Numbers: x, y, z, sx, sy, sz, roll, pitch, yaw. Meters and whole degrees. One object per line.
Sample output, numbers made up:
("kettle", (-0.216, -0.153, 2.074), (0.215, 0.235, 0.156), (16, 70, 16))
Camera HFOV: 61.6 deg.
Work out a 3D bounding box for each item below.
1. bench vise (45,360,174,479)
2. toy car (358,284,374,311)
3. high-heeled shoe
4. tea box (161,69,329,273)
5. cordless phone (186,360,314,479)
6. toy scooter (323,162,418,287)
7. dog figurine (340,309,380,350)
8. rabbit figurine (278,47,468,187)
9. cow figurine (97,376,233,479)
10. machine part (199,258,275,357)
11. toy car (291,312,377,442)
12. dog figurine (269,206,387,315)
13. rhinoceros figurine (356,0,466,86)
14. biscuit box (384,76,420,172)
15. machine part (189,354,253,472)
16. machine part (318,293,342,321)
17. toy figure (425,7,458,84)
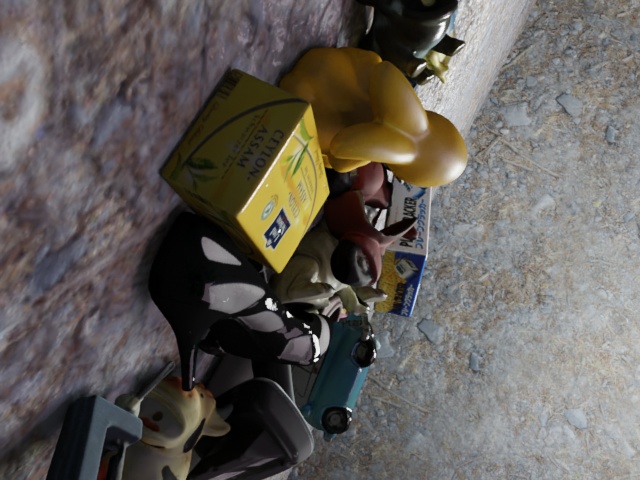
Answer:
("bench vise", (-0.156, 0.188, 0.329), (0.129, 0.223, 0.241), (-35, -146, 19))
("toy car", (0.065, 0.053, 0.860), (0.202, 0.053, 0.089), (79, 24, -68))
("high-heeled shoe", (-0.055, 0.045, 0.493), (0.248, 0.086, 0.145), (-6, 101, -60))
("tea box", (-0.049, -0.044, 0.437), (0.098, 0.068, 0.169), (-60, 168, -10))
("cordless phone", (-0.084, 0.168, 0.602), (0.146, 0.088, 0.184), (-37, -133, 36))
("toy scooter", (0.059, -0.041, 0.635), (0.135, 0.183, 0.075), (-10, 176, -38))
("dog figurine", (-0.010, 0.200, 1.026), (0.219, 0.192, 0.108), (-31, 142, -7))
("rabbit figurine", (0.056, -0.108, 0.486), (0.122, 0.173, 0.162), (-60, 172, 6))
("cow figurine", (-0.155, 0.212, 0.507), (0.127, 0.086, 0.194), (-25, 139, -61))
("machine part", (-0.086, 0.064, 0.585), (0.139, 0.039, 0.084), (-57, 172, -29))
("toy car", (0.006, 0.164, 0.686), (0.109, 0.103, 0.161), (-77, -174, -76))
("dog figurine", (-0.001, -0.001, 0.715), (0.121, 0.172, 0.190), (137, -47, -57))
("rhinoceros figurine", (0.085, -0.216, 0.535), (0.073, 0.112, 0.190), (-30, 172, -13))
("biscuit box", (0.099, -0.168, 0.778), (0.059, 0.063, 0.202), (-59, 167, -9))
("machine part", (-0.118, 0.218, 0.670), (0.243, 0.079, 0.079), (-62, 167, -7))
("machine part", (-0.044, 0.159, 0.831), (0.201, 0.087, 0.201), (-66, 166, 8))
("toy figure", (0.120, -0.258, 0.645), (0.082, 0.089, 0.180), (-66, 160, -4))
